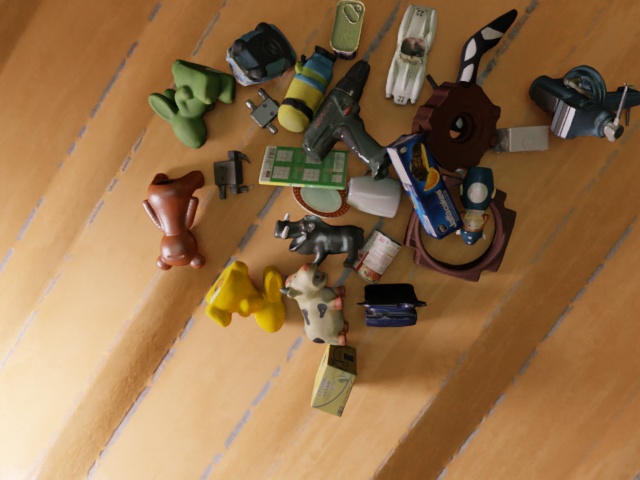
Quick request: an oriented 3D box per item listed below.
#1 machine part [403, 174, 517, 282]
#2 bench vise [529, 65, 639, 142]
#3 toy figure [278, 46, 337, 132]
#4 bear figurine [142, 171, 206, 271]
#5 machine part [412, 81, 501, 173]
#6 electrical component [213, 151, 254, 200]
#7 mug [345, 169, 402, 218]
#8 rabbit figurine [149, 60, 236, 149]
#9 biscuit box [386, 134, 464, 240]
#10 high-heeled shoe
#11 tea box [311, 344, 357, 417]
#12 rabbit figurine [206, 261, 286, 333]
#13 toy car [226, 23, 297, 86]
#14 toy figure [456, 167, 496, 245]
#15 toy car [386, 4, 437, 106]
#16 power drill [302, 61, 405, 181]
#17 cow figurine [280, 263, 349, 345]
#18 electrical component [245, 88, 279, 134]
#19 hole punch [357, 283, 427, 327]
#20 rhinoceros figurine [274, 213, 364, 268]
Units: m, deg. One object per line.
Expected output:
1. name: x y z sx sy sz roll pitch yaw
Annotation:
1. machine part: 0.290 -0.025 1.123 0.201 0.087 0.201 17 95 3
2. bench vise: 0.538 -0.266 1.039 0.241 0.224 0.128 -12 119 -19
3. toy figure: -0.029 -0.312 1.116 0.082 0.089 0.180 31 100 9
4. bear figurine: -0.305 -0.040 1.166 0.120 0.132 0.195 -6 114 6
5. machine part: 0.269 -0.220 1.052 0.179 0.056 0.179 -6 109 -19
6. electrical component: -0.189 -0.143 1.170 0.078 0.045 0.102 -7 93 33
7. mug: 0.110 -0.106 1.126 0.107 0.080 0.109 8 66 -9
8. rabbit figurine: -0.276 -0.279 1.128 0.159 0.121 0.170 19 112 6
9. biscuit box: 0.202 -0.101 1.028 0.063 0.059 0.202 -30 105 -5
10. high-heeled shoe: 0.332 -0.339 1.094 0.249 0.086 0.145 -38 97 10
11. tea box: 0.031 0.285 1.130 0.068 0.169 0.098 20 96 2
12. rabbit figurine: -0.143 0.128 1.172 0.173 0.122 0.162 36 88 -14
13. toy car: -0.131 -0.366 1.108 0.109 0.162 0.103 50 141 -9
14. toy figure: 0.301 -0.065 1.049 0.064 0.058 0.154 13 100 42
15. toy car: 0.189 -0.380 1.109 0.074 0.056 0.201 13 96 3
16. power drill: 0.088 -0.235 1.097 0.207 0.086 0.232 40 89 13
17. cow figurine: -0.009 0.134 1.143 0.127 0.085 0.194 -5 119 8
18. electrical component: -0.114 -0.276 1.159 0.063 0.021 0.094 -41 91 6
19. hole punch: 0.149 0.152 1.140 0.142 0.116 0.092 1 104 4
20. rhinoceros figurine: -0.002 -0.003 1.132 0.190 0.073 0.112 7 128 0
